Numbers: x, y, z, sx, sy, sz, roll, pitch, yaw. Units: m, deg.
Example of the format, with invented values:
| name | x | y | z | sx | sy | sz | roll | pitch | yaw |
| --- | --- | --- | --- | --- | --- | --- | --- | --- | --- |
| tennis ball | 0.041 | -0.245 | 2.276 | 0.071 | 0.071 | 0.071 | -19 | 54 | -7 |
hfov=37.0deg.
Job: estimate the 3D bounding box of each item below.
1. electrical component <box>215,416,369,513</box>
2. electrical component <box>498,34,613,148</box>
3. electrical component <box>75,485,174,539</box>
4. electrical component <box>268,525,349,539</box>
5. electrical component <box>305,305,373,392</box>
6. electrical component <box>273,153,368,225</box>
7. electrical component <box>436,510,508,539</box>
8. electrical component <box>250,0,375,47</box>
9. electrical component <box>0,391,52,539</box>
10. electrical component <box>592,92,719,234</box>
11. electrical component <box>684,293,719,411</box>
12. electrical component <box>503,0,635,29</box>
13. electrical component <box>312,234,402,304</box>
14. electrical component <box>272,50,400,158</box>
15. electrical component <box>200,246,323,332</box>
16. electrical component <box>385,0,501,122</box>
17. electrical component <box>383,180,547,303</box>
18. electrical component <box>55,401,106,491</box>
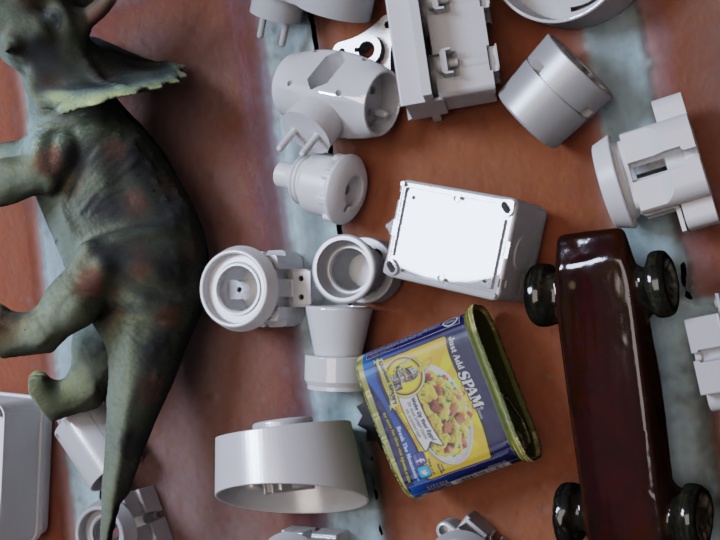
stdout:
| name | x | y | z | sx | sy | sz | roll | pitch | yaw |
| --- | --- | --- | --- | --- | --- | --- | --- | --- | --- |
| electrical component | -0.046 | 0.130 | 0.702 | 0.099 | 0.099 | 0.064 | -12 | 78 | 23 |
| electrical component | 0.118 | -0.108 | 0.658 | 0.047 | 0.055 | 0.055 | -46 | 72 | 20 |
| electrical component | -0.171 | 0.186 | 0.775 | 0.048 | 0.055 | 0.066 | -27 | 78 | 21 |
| electrical component | -0.039 | 0.195 | 0.717 | 0.066 | 0.055 | 0.048 | -2 | 88 | 24 |
| electrical component | -0.014 | 0.051 | 0.716 | 0.045 | 0.045 | 0.055 | 1 | 89 | 24 |
| electrical component | -0.029 | -0.059 | 0.727 | 0.062 | 0.048 | 0.048 | 16 | 95 | 30 |
| electrical component | 0.069 | 0.183 | 0.670 | 0.066 | 0.055 | 0.048 | 38 | 103 | 20 |
| electrical component | -0.054 | -0.191 | 0.737 | 0.138 | 0.052 | 0.073 | 25 | 116 | 22 |
| electrical component | -0.284 | 0.151 | 0.824 | 0.078 | 0.057 | 0.113 | 2 | 90 | 24 |
| electrical component | 0.172 | -0.057 | 0.632 | 0.057 | 0.058 | 0.078 | -17 | 82 | 20 |
| electrical component | 0.222 | 0.044 | 0.614 | 0.055 | 0.048 | 0.066 | -15 | 82 | 30 |
| electrical component | 0.129 | -0.199 | 0.663 | 0.099 | 0.064 | 0.099 | 7 | 105 | 28 |
| electrical component | 0.000 | 0.000 | 0.705 | 0.045 | 0.055 | 0.045 | -1 | 88 | 24 |
| electrical component | -0.025 | -0.104 | 0.708 | 0.077 | 0.043 | 0.079 | 17 | 59 | 32 |
| electrical component | -0.073 | 0.013 | 0.736 | 0.078 | 0.057 | 0.058 | -2 | 88 | 24 |
| electrical component | 0.050 | -0.163 | 0.679 | 0.063 | 0.079 | 0.121 | -9 | 85 | 8 |
| electrical component | 0.062 | -0.019 | 0.679 | 0.096 | 0.061 | 0.061 | 13 | 93 | 31 |
| electrical component | -0.202 | 0.118 | 0.797 | 0.043 | 0.043 | 0.081 | -44 | 73 | 17 |
